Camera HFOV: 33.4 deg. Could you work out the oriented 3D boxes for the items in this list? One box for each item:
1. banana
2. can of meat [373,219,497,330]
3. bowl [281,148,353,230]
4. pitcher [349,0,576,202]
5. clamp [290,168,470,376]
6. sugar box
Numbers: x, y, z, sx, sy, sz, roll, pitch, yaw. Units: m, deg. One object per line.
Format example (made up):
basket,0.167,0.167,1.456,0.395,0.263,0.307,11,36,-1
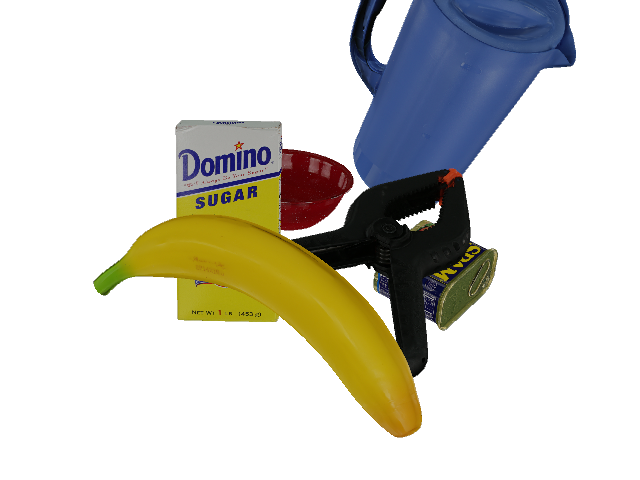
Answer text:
banana,-0.025,0.032,0.563,0.198,0.070,0.037,23,9,21
can of meat,0.114,0.031,1.068,0.084,0.057,0.101,27,44,29
bowl,-0.043,-0.056,1.279,0.162,0.055,0.162,4,26,-2
pitcher,0.107,-0.146,0.980,0.144,0.149,0.243,-7,-32,-25
clamp,0.054,0.012,0.769,0.165,0.036,0.209,32,47,29
sugar box,-0.081,-0.017,0.949,0.093,0.176,0.048,0,14,1
